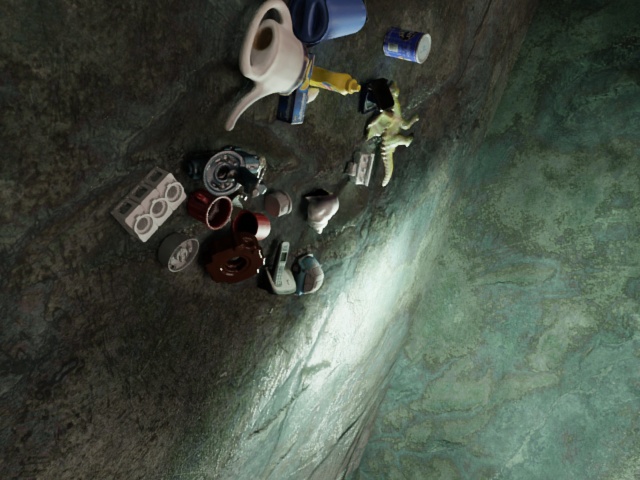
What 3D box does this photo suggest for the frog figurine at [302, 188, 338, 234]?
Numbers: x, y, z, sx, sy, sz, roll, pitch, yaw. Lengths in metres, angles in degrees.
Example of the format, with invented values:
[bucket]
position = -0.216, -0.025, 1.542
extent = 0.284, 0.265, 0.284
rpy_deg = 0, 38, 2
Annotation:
[frog figurine]
position = 0.005, -0.091, 1.803
extent = 0.140, 0.123, 0.157
rpy_deg = -53, 143, -61

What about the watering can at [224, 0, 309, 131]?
[watering can]
position = -0.137, -0.430, 1.320
extent = 0.224, 0.105, 0.346
rpy_deg = 9, 101, -61

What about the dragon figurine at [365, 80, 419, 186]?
[dragon figurine]
position = 0.255, -0.421, 2.042
extent = 0.242, 0.123, 0.407
rpy_deg = 8, 102, -43
